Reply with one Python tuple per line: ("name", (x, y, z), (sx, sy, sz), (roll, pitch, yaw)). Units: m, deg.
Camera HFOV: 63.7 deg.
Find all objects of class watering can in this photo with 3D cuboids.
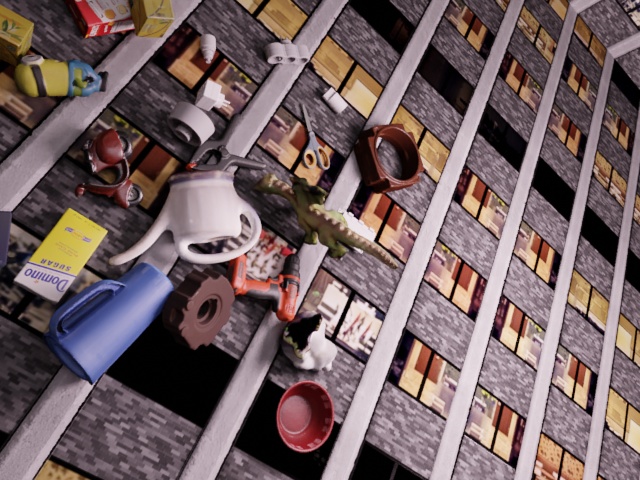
("watering can", (-0.307, -0.052, 1.188), (0.349, 0.103, 0.226), (-5, 79, -25))

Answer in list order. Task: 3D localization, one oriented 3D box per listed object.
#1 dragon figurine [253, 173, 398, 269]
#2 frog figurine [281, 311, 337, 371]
("dragon figurine", (0.004, -0.064, 1.277), (0.123, 0.413, 0.238), (-57, 150, -13))
("frog figurine", (-0.023, 0.260, 1.298), (0.156, 0.122, 0.140), (58, 36, -52))
